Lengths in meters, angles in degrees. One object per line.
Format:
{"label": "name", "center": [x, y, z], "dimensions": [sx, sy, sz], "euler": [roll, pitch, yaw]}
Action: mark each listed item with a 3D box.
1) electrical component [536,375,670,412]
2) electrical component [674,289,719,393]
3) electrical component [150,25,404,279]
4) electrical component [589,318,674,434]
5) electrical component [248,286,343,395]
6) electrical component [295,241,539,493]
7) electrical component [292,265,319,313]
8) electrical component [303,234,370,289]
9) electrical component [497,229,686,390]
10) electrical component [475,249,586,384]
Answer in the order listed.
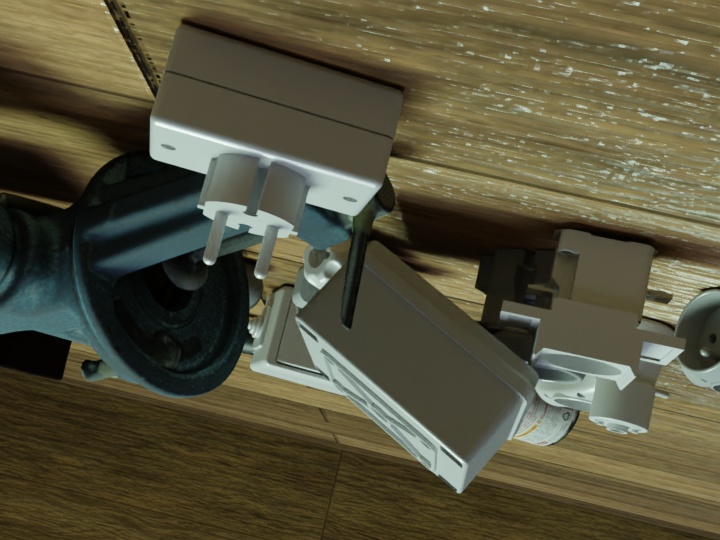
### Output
{"label": "electrical component", "center": [0.169, 0.075, 0.720], "dimensions": [0.079, 0.044, 0.077], "euler": [18, 167, -19]}
{"label": "electrical component", "center": [0.194, 0.043, 0.558], "dimensions": [0.077, 0.044, 0.079], "euler": [19, 166, -25]}
{"label": "electrical component", "center": [-0.036, -0.035, 0.390], "dimensions": [0.083, 0.075, 0.047], "euler": [16, 167, -8]}
{"label": "electrical component", "center": [0.159, 0.064, 0.637], "dimensions": [0.044, 0.065, 0.044], "euler": [14, 167, 3]}
{"label": "electrical component", "center": [-0.038, 0.051, 0.799], "dimensions": [0.096, 0.061, 0.061], "euler": [17, 167, -15]}
{"label": "electrical component", "center": [0.028, 0.052, 0.539], "dimensions": [0.109, 0.056, 0.108], "euler": [40, 168, 15]}
{"label": "electrical component", "center": [-0.005, 0.021, 0.644], "dimensions": [0.078, 0.058, 0.057], "euler": [17, 164, -15]}
{"label": "electrical component", "center": [0.000, 0.000, 0.600], "dimensions": [0.061, 0.035, 0.035], "euler": [20, 166, -36]}
{"label": "electrical component", "center": [0.106, 0.017, 0.494], "dimensions": [0.081, 0.063, 0.042], "euler": [12, 166, 7]}
{"label": "electrical component", "center": [0.095, 0.025, 0.555], "dimensions": [0.078, 0.057, 0.058], "euler": [4, 164, 37]}
